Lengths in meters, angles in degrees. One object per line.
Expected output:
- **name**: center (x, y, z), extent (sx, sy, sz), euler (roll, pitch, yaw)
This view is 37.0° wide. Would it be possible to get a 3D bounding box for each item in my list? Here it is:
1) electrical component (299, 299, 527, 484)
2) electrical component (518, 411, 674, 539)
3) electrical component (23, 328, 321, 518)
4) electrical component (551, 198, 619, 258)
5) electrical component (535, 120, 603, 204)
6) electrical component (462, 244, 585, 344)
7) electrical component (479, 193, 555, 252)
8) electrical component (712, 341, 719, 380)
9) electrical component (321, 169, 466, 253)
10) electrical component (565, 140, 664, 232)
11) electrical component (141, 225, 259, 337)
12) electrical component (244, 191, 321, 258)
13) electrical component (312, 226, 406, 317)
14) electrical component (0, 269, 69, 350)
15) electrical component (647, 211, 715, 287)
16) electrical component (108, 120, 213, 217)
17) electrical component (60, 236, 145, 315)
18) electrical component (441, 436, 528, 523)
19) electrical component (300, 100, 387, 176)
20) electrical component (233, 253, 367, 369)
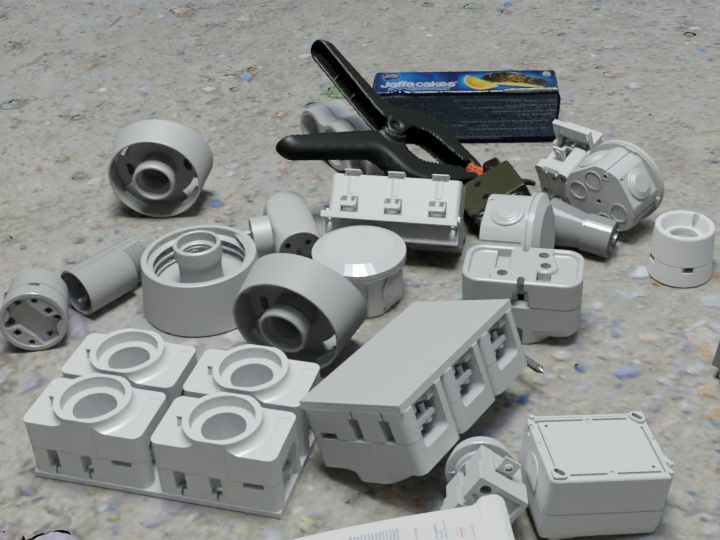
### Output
- **electrical component**: center (0.043, 0.083, 0.767), extent (0.089, 0.061, 0.150), euler (-3, 24, 40)
- **electrical component**: center (0.157, 0.136, 0.703), extent (0.096, 0.061, 0.061), euler (0, 33, -9)
- **electrical component**: center (-0.130, 0.103, 0.771), extent (0.186, 0.060, 0.105), euler (6, 35, 14)
- **electrical component**: center (0.200, -0.036, 0.970), extent (0.065, 0.044, 0.044), euler (18, 39, 21)
- **electrical component**: center (0.205, -0.102, 1.045), extent (0.042, 0.081, 0.063), euler (28, 67, 38)
- **electrical component**: center (0.132, 0.020, 0.875), extent (0.095, 0.059, 0.053), euler (5, 34, 12)
- **electrical component**: center (0.137, -0.028, 0.929), extent (0.051, 0.080, 0.080), euler (5, 34, 22)
- **electrical component**: center (0.304, 0.039, 0.798), extent (0.061, 0.096, 0.062), euler (20, 39, 31)
- **electrical component**: center (0.033, -0.054, 0.980), extent (0.121, 0.063, 0.079), euler (5, -6, 12)
- **electrical component**: center (0.234, -0.075, 0.992), extent (0.080, 0.080, 0.051), euler (26, 49, 37)
- **electrical component**: center (-0.137, 0.001, 0.925), extent (0.108, 0.060, 0.108), euler (-2, 34, 2)
- **electrical component**: center (-0.079, -0.033, 0.987), extent (0.079, 0.043, 0.077), euler (-10, 34, -10)
- **electrical component**: center (0.000, 0.000, 0.924), extent (0.080, 0.051, 0.080), euler (-2, 34, 2)
- **electrical component**: center (-0.271, 0.031, 0.899), extent (0.055, 0.055, 0.047), euler (-7, 30, -6)
- **electrical component**: center (0.279, -0.019, 0.932), extent (0.055, 0.047, 0.055), euler (-2, 34, 2)
- **electrical component**: center (-0.197, -0.102, 1.058), extent (0.099, 0.099, 0.064), euler (0, 40, 4)
- **electrical component**: center (-0.217, 0.002, 0.947), extent (0.043, 0.043, 0.081), euler (24, 42, 34)
- **electrical component**: center (0.080, 0.141, 0.702), extent (0.048, 0.066, 0.055), euler (31, 24, -11)
- **electrical component**: center (0.003, -0.139, 1.132), extent (0.074, 0.052, 0.138), euler (-22, 38, -26)
- **electrical component**: center (-0.048, 0.031, 0.845), extent (0.099, 0.099, 0.064), euler (11, 42, 20)
